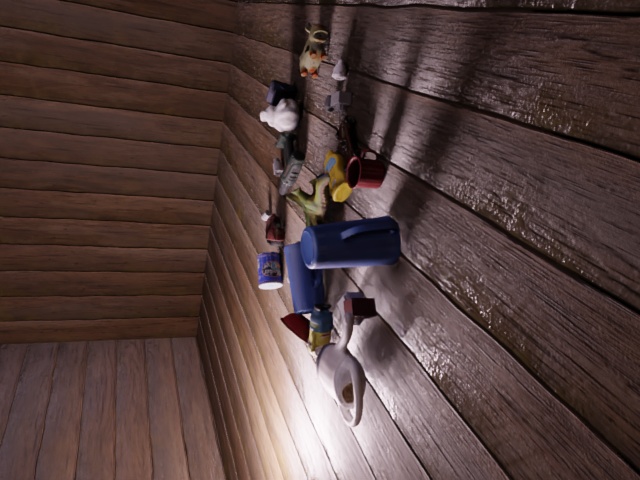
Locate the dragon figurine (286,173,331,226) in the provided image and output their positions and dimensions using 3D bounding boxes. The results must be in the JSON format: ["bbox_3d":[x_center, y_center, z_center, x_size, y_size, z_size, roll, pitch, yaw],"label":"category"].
[{"bbox_3d":[0.005,-0.086,1.710,0.123,0.242,0.409,-27,6,-14],"label":"dragon figurine"}]

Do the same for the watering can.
[{"bbox_3d":[0.065,0.355,1.485,0.104,0.346,0.225,-7,7,-21],"label":"watering can"}]

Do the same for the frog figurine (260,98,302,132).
[{"bbox_3d":[-0.160,-0.512,2.101,0.159,0.134,0.125,2,35,-23],"label":"frog figurine"}]
